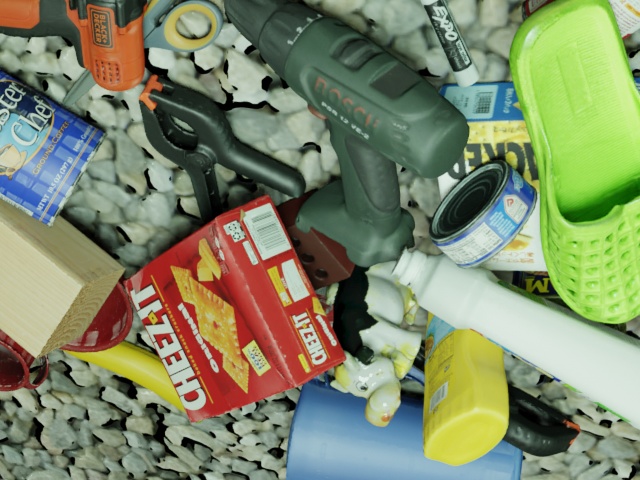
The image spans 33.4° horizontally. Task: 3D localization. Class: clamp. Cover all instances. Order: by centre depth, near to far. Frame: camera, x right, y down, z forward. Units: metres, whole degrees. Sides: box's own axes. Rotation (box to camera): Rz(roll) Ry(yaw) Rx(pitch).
[{"bbox_3d":[-0.108,-0.076,0.978,0.120,0.039,0.171,-32,116,33],"label":"clamp"},{"bbox_3d":[0.175,0.174,1.058,0.209,0.164,0.036,24,111,-17],"label":"clamp"}]

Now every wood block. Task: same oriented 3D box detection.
[{"bbox_3d":[-0.302,0.006,1.010,0.206,0.090,0.091,37,108,8],"label":"wood block"}]

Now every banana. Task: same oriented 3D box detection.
[{"bbox_3d":[-0.205,0.153,1.215,0.197,0.037,0.070,34,130,-14],"label":"banana"}]

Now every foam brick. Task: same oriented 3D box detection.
[{"bbox_3d":[-0.007,0.001,1.006,0.053,0.051,0.078,-23,121,33],"label":"foam brick"}]

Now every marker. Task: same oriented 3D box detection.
[{"bbox_3d":[0.095,-0.174,0.837,0.020,0.020,0.121,-13,126,27],"label":"marker"}]

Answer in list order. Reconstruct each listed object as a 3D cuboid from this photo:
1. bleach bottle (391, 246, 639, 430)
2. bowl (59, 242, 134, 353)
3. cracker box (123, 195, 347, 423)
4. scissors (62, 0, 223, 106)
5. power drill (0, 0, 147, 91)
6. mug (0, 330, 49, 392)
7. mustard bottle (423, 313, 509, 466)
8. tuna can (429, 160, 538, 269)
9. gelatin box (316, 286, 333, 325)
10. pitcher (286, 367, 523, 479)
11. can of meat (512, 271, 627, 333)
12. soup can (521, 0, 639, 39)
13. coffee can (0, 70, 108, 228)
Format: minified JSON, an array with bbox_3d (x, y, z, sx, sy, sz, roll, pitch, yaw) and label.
[{"bbox_3d":[0.176,0.073,0.880,0.251,0.102,0.068,27,93,1],"label":"bleach bottle"},{"bbox_3d":[-0.264,0.044,1.121,0.162,0.055,0.162,9,133,10],"label":"bowl"},{"bbox_3d":[-0.088,0.073,1.000,0.214,0.071,0.164,-29,86,53],"label":"cracker box"},{"bbox_3d":[-0.152,-0.161,0.925,0.096,0.016,0.202,31,132,-7],"label":"scissors"},{"bbox_3d":[-0.231,-0.217,0.862,0.188,0.057,0.184,14,130,12],"label":"power drill"},{"bbox_3d":[-0.345,0.117,1.194,0.093,0.081,0.117,-20,123,31],"label":"mug"},{"bbox_3d":[0.128,0.098,0.956,0.058,0.191,0.096,18,137,-14],"label":"mustard bottle"},{"bbox_3d":[0.125,-0.021,0.828,0.033,0.086,0.086,41,130,-17],"label":"tuna can"},{"bbox_3d":[-0.007,0.073,1.086,0.089,0.030,0.073,15,134,4],"label":"gelatin box"},{"bbox_3d":[0.088,0.215,1.132,0.243,0.145,0.149,8,146,5],"label":"pitcher"},{"bbox_3d":[0.221,0.043,0.952,0.102,0.084,0.057,-4,130,20],"label":"can of meat"},{"bbox_3d":[0.205,-0.176,0.768,0.068,0.068,0.102,39,130,-19],"label":"soup can"},{"bbox_3d":[-0.280,-0.090,0.971,0.140,0.102,0.103,31,133,-12],"label":"coffee can"}]
